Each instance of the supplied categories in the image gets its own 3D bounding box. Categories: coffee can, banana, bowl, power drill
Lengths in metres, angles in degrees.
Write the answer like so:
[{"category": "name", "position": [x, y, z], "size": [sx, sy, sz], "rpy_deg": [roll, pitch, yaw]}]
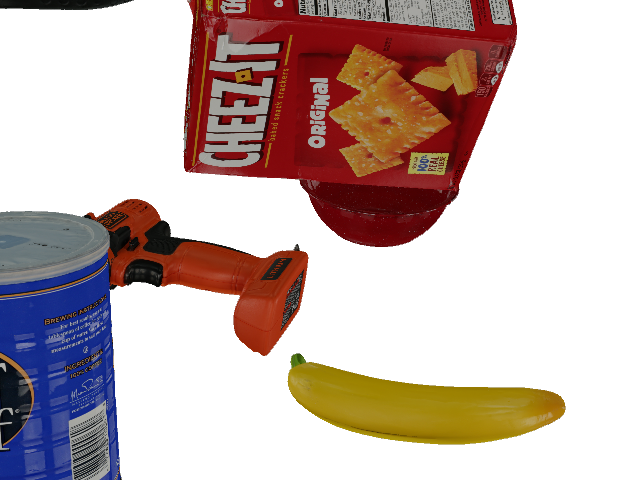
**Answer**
[{"category": "coffee can", "position": [-0.155, 0.065, 0.540], "size": [0.103, 0.140, 0.103], "rpy_deg": [0, 17, 0]}, {"category": "banana", "position": [0.055, 0.103, 0.698], "size": [0.198, 0.037, 0.069], "rpy_deg": [8, 33, 24]}, {"category": "bowl", "position": [0.057, -0.038, 1.087], "size": [0.162, 0.055, 0.162], "rpy_deg": [3, 27, -2]}, {"category": "power drill", "position": [-0.115, 0.029, 0.819], "size": [0.188, 0.057, 0.184], "rpy_deg": [16, 26, 11]}]

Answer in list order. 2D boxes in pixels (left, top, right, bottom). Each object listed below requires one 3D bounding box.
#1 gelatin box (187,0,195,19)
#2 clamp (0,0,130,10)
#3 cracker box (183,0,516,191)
[{"category": "gelatin box", "position": [-0.066, -0.196, 0.961], "size": [0.089, 0.073, 0.030], "rpy_deg": [-15, 24, 5]}, {"category": "clamp", "position": [-0.108, -0.158, 0.599], "size": [0.171, 0.039, 0.120], "rpy_deg": [-10, 24, -25]}, {"category": "cracker box", "position": [0.014, -0.113, 0.763], "size": [0.213, 0.072, 0.164], "rpy_deg": [3, -36, -9]}]
